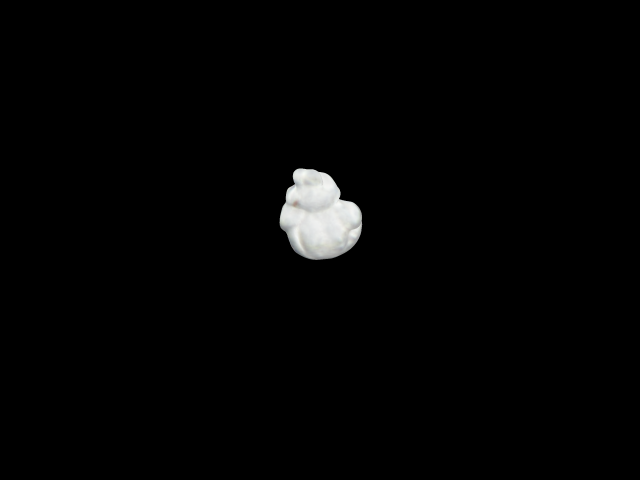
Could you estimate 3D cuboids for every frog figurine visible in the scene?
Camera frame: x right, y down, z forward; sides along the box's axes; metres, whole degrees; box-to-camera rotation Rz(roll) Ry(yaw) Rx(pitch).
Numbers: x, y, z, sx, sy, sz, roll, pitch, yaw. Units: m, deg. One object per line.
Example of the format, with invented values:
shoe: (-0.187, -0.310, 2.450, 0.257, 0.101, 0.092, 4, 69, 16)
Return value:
frog figurine: (0.003, -0.043, 0.850, 0.137, 0.125, 0.156, 8, -30, 5)
